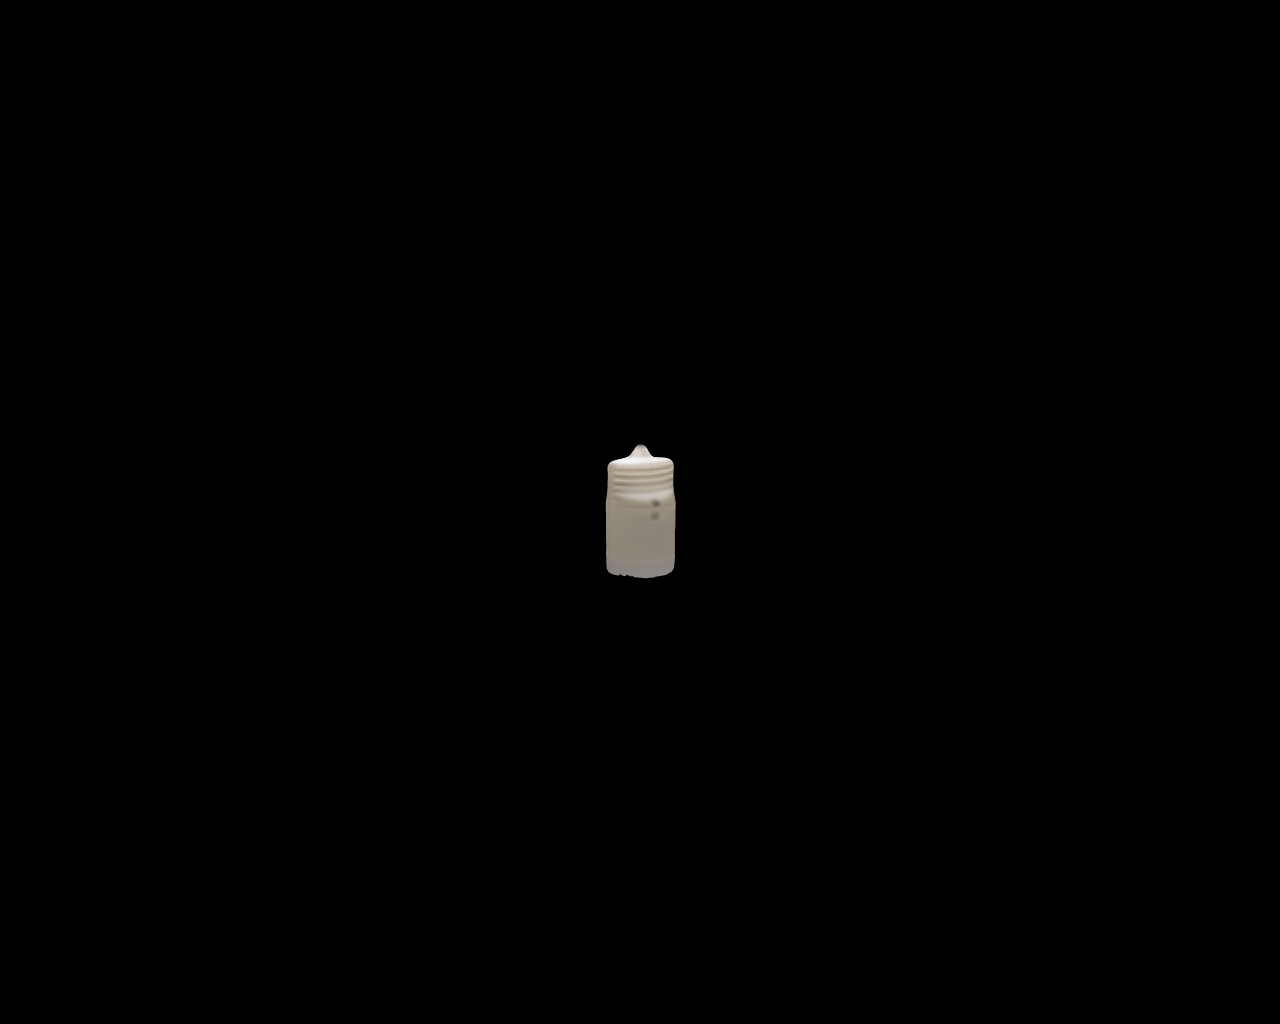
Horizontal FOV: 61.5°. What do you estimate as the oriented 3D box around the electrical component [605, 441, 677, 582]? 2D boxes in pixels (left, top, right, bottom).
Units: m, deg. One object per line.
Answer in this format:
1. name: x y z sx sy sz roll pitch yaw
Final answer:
1. electrical component: 0.001 -0.003 0.650 0.043 0.080 0.043 0 12 0
